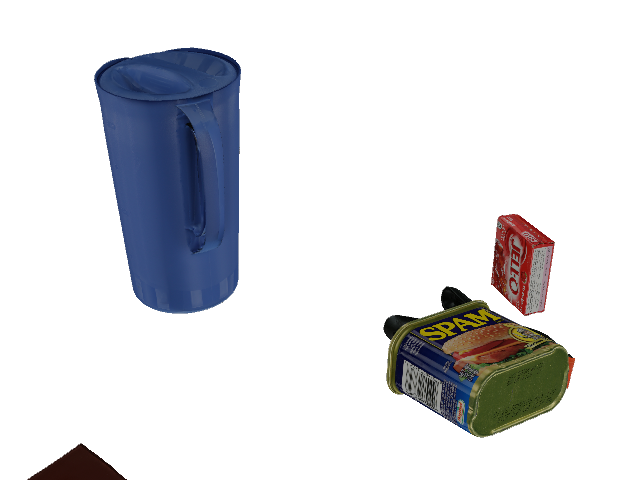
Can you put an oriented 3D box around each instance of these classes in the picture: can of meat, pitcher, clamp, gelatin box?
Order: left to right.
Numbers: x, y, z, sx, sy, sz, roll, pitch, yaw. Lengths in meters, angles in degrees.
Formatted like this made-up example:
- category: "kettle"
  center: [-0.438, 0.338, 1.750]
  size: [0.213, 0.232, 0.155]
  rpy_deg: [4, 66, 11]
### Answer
- category: "pitcher"
  center: [-0.133, -0.050, 1.020]
  size: [0.145, 0.243, 0.149]
  rpy_deg: [8, 31, 15]
- category: "can of meat"
  center: [0.112, 0.090, 0.752]
  size: [0.101, 0.057, 0.084]
  rpy_deg: [-14, 27, -36]
- category: "clamp"
  center: [0.157, 0.088, 0.993]
  size: [0.172, 0.039, 0.120]
  rpy_deg: [20, 31, 22]
- category: "gelatin box"
  center: [0.219, 0.026, 1.165]
  size: [0.030, 0.089, 0.073]
  rpy_deg: [-10, 30, -19]

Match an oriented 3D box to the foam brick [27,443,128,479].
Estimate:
- category: "foam brick"
  center: [-0.097, 0.138, 0.463]
  size: [0.078, 0.051, 0.052]
  rpy_deg: [27, 45, 35]
